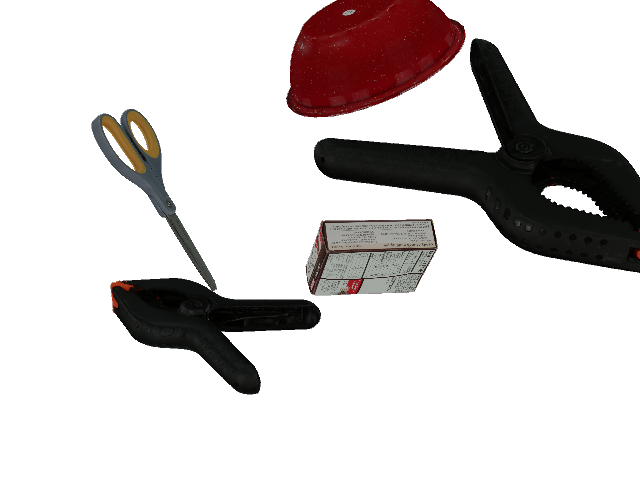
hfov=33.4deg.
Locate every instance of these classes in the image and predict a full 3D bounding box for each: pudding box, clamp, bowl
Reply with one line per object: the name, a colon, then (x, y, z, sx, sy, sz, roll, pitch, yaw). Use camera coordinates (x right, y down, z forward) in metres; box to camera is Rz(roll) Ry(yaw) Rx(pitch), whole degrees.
pudding box: (0.048, 0.017, 1.040, 0.113, 0.039, 0.090, -3, -31, -14)
clamp: (-0.088, 0.062, 0.863, 0.172, 0.039, 0.120, 22, 28, 27)
clamp: (0.110, -0.041, 0.646, 0.164, 0.036, 0.210, -30, 53, -24)
bowl: (0.036, -0.168, 0.890, 0.162, 0.055, 0.162, -20, 28, 11)

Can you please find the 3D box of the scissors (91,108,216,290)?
scissors: (-0.153, -0.050, 1.057, 0.016, 0.201, 0.096, -26, 25, 25)
